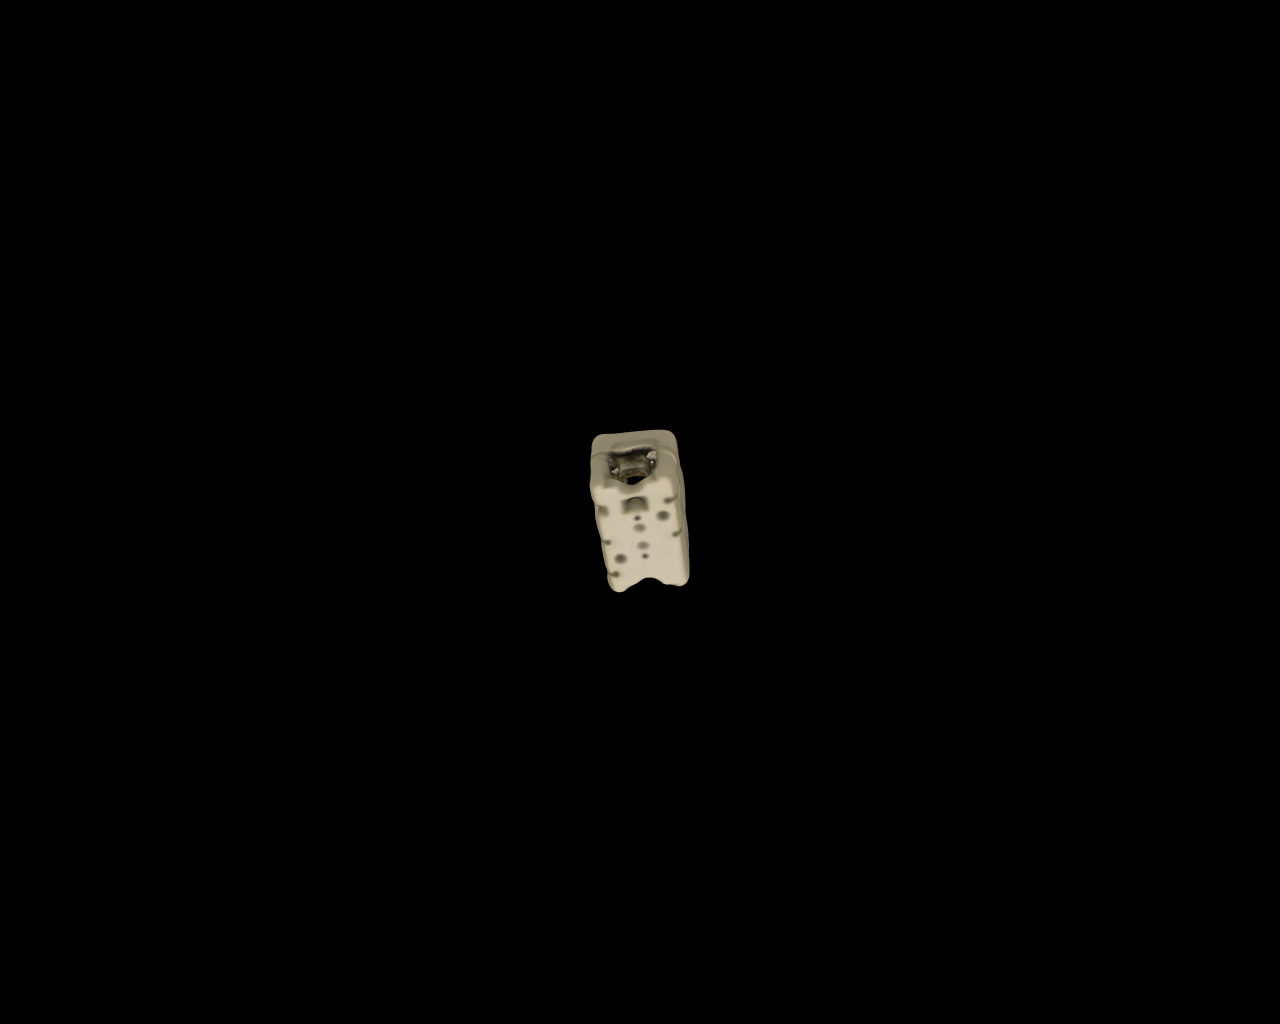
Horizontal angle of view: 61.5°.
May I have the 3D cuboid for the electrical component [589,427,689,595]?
[{"bbox_3d":[0.001,-0.003,0.650,0.050,0.089,0.056,-5,39,5],"label":"electrical component"}]
